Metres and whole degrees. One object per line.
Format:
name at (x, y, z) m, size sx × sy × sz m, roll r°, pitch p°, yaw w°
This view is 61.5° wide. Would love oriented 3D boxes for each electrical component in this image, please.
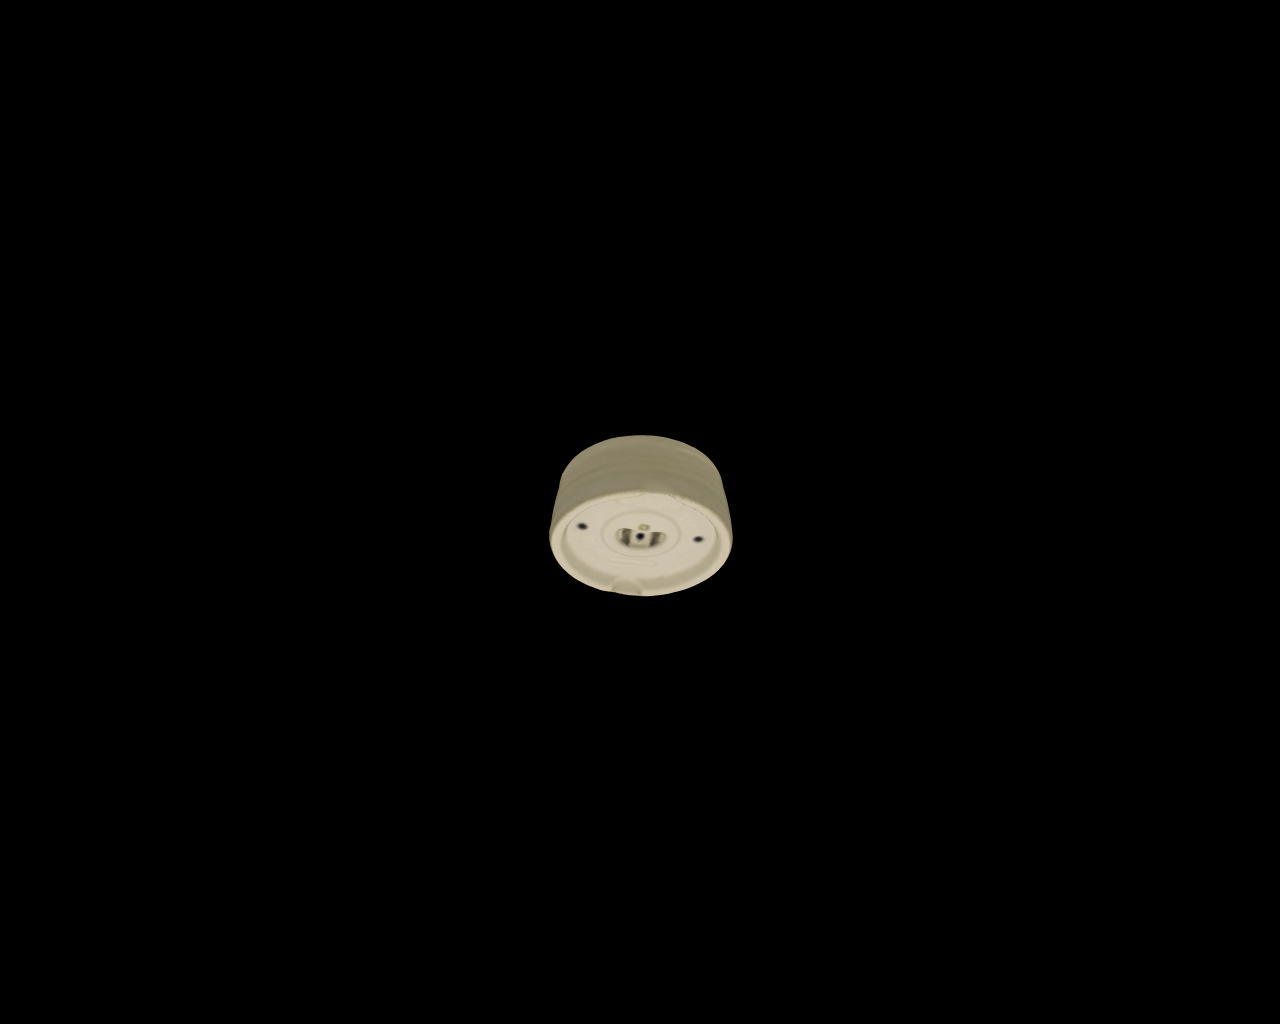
electrical component at (0.001, -0.003, 0.650) m, size 0.108 × 0.060 × 0.108 m, roll 0°, pitch -37°, yaw 0°
